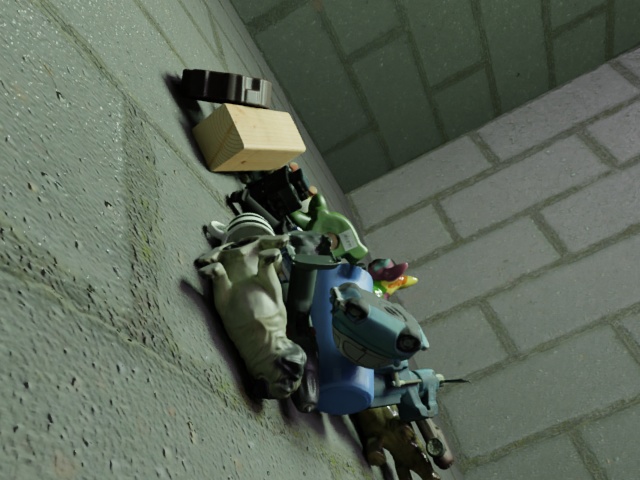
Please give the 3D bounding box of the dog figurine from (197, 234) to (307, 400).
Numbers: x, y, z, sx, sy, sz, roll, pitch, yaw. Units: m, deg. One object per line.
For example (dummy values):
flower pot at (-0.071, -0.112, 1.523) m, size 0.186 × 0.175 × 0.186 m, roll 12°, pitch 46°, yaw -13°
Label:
dog figurine at (-0.081, 0.099, 0.718) m, size 0.172 × 0.121 × 0.190 m, roll -75°, pitch 152°, yaw -73°

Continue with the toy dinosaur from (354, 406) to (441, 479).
toy dinosaur at (0.126, 0.370, 1.114) m, size 0.470 × 0.105 × 0.199 m, roll 59°, pitch 3°, yaw -24°

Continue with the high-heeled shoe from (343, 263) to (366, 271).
high-heeled shoe at (0.073, 0.114, 1.385) m, size 0.086 × 0.145 × 0.248 m, roll 67°, pitch 11°, yaw 19°

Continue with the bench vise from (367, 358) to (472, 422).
bench vise at (0.140, 0.219, 1.014) m, size 0.129 × 0.224 × 0.240 m, roll 131°, pitch -47°, yaw -59°

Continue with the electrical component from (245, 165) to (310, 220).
electrical component at (-0.086, -0.092, 1.079) m, size 0.058 × 0.134 × 0.115 m, roll 60°, pitch 7°, yaw -30°

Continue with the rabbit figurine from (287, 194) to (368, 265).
rabbit figurine at (-0.002, -0.003, 1.089) m, size 0.159 × 0.121 × 0.170 m, roll 58°, pitch -10°, yaw -3°

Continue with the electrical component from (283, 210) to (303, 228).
electrical component at (-0.085, -0.074, 1.297) m, size 0.119 × 0.048 × 0.074 m, roll 18°, pitch -40°, yaw 61°

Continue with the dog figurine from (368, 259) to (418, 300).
dog figurine at (0.122, 0.140, 1.212) m, size 0.108 × 0.219 × 0.192 m, roll 49°, pitch 14°, yaw -44°

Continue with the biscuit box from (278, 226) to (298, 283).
biscuit box at (-0.066, 0.032, 1.072) m, size 0.062 × 0.059 × 0.203 m, roll 62°, pitch 8°, yaw -13°

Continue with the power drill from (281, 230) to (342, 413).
power drill at (-0.022, 0.103, 0.793) m, size 0.232 × 0.086 × 0.207 m, roll -112°, pitch -157°, yaw -59°

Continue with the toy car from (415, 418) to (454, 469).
toy car at (0.215, 0.371, 1.107) m, size 0.089 × 0.053 × 0.202 m, roll 55°, pitch 7°, yaw -47°

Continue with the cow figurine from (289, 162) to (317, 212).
cow figurine at (-0.057, -0.092, 1.386) m, size 0.195 × 0.085 × 0.127 m, roll 53°, pitch -33°, yaw 25°

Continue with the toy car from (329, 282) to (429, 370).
toy car at (0.074, 0.139, 0.805) m, size 0.161 × 0.103 × 0.109 m, roll 26°, pitch 12°, yaw -17°

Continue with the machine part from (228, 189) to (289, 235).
machine part at (-0.112, -0.039, 1.000) m, size 0.138 × 0.084 × 0.039 m, roll 47°, pitch 54°, yaw -27°

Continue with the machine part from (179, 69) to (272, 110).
machine part at (-0.176, -0.287, 1.024) m, size 0.179 × 0.179 × 0.056 m, roll -71°, pitch 169°, yaw -78°

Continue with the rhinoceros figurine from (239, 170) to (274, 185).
rhinoceros figurine at (-0.136, -0.157, 1.182) m, size 0.190 × 0.073 × 0.112 m, roll 59°, pitch 11°, yaw -27°
